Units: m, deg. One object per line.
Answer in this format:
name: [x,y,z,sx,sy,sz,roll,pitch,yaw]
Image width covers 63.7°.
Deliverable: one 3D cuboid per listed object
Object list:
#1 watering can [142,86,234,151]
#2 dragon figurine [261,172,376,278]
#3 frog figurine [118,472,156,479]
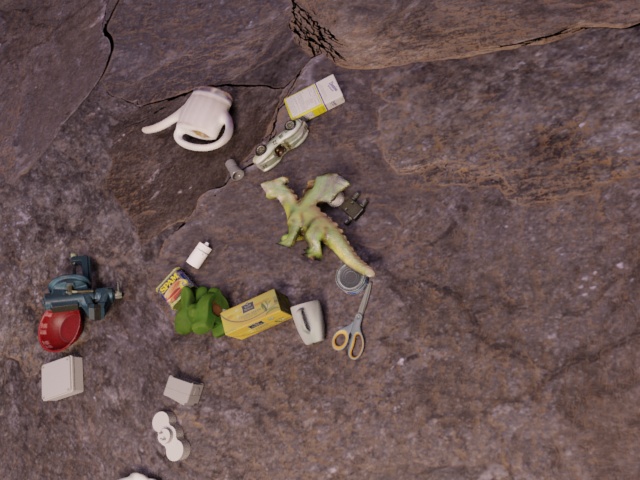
watering can: [-0.423,-0.409,1.704,0.349,0.102,0.227,16,76,23]
dragon figurine: [0.004,-0.070,1.399,0.412,0.121,0.243,19,89,25]
frog figurine: [-0.472,0.674,1.318,0.158,0.120,0.141,-13,48,27]
